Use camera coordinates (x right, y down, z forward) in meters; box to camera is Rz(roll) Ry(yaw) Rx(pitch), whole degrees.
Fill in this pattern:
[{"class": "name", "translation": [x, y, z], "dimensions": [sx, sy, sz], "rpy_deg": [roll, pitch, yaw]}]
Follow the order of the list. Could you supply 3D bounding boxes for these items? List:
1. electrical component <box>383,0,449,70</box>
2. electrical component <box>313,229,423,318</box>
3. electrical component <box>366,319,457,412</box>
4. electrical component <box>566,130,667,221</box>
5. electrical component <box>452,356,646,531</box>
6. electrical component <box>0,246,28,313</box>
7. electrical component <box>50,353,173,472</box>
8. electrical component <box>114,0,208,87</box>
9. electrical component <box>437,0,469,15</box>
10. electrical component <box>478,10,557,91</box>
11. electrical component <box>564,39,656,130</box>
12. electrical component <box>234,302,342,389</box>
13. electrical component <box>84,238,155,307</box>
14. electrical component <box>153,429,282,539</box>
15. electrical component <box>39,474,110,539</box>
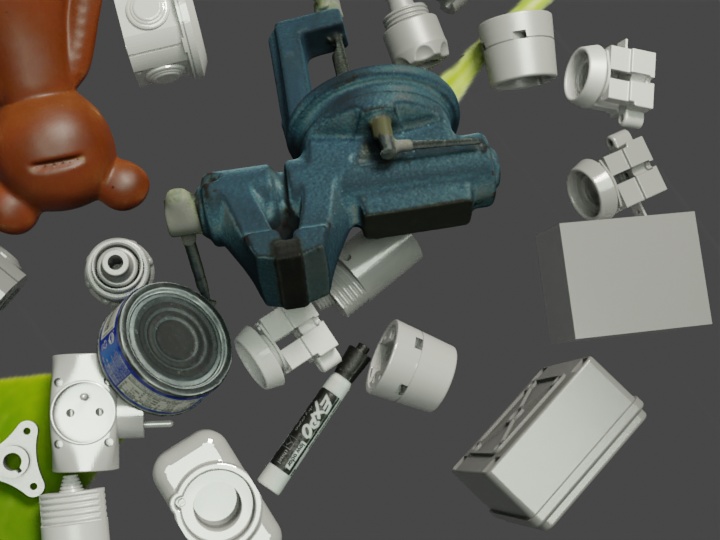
[{"class": "electrical component", "translation": [0.037, -0.178, 0.793], "dimensions": [0.043, 0.043, 0.062], "rpy_deg": [-20, 85, -12]}, {"class": "electrical component", "translation": [0.000, 0.000, 0.763], "dimensions": [0.081, 0.043, 0.043], "rpy_deg": [-39, 90, -12]}, {"class": "electrical component", "translation": [0.037, 0.069, 0.755], "dimensions": [0.047, 0.055, 0.055], "rpy_deg": [22, 79, -10]}, {"class": "electrical component", "translation": [0.189, -0.065, 0.804], "dimensions": [0.055, 0.048, 0.066], "rpy_deg": [-24, 87, -19]}, {"class": "electrical component", "translation": [0.126, 0.118, 0.736], "dimensions": [0.056, 0.108, 0.108], "rpy_deg": [44, 78, 1]}, {"class": "electrical component", "translation": [-0.259, 0.014, 0.699], "dimensions": [0.051, 0.080, 0.080], "rpy_deg": [41, 78, -8]}, {"class": "electrical component", "translation": [-0.166, 0.095, 0.721], "dimensions": [0.079, 0.044, 0.077], "rpy_deg": [-1, 83, -10]}, {"class": "electrical component", "translation": [-0.138, -0.168, 0.744], "dimensions": [0.051, 0.080, 0.080], "rpy_deg": [-15, 85, -6]}, {"class": "electrical component", "translation": [0.075, -0.220, 0.808], "dimensions": [0.046, 0.040, 0.040], "rpy_deg": [-45, 91, -6]}, {"class": "electrical component", "translation": [0.119, -0.162, 0.800], "dimensions": [0.055, 0.055, 0.047], "rpy_deg": [-8, 88, -11]}, {"class": "electrical component", "translation": [0.189, -0.143, 0.814], "dimensions": [0.055, 0.048, 0.066], "rpy_deg": [8, 81, -16]}, {"class": "electrical component", "translation": [-0.053, 0.051, 0.746], "dimensions": [0.055, 0.048, 0.066], "rpy_deg": [-33, 87, -19]}, {"class": "electrical component", "translation": [-0.163, -0.001, 0.725], "dimensions": [0.048, 0.062, 0.048], "rpy_deg": [1, 82, -10]}, {"class": "electrical component", "translation": [-0.096, 0.156, 0.718], "dimensions": [0.054, 0.059, 0.095], "rpy_deg": [-32, 89, -12]}, {"class": "electrical component", "translation": [-0.187, 0.175, 0.708], "dimensions": [0.043, 0.043, 0.081], "rpy_deg": [-6, 83, -10]}]
